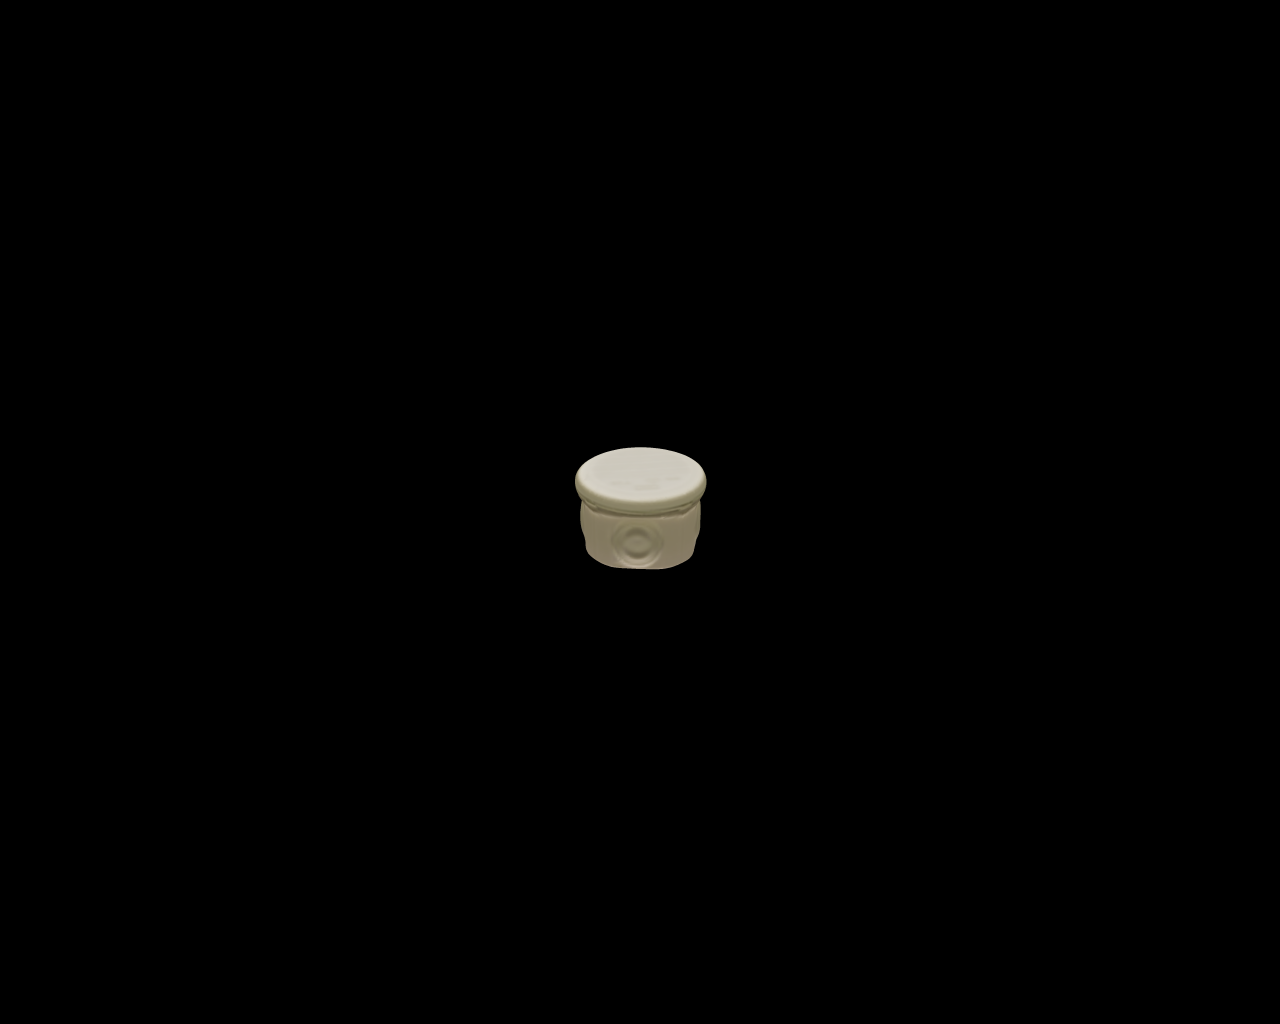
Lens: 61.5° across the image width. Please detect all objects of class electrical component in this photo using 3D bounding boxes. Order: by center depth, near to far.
[{"bbox_3d":[0.001,-0.003,0.650,0.080,0.050,0.080,0,27,0],"label":"electrical component"}]
